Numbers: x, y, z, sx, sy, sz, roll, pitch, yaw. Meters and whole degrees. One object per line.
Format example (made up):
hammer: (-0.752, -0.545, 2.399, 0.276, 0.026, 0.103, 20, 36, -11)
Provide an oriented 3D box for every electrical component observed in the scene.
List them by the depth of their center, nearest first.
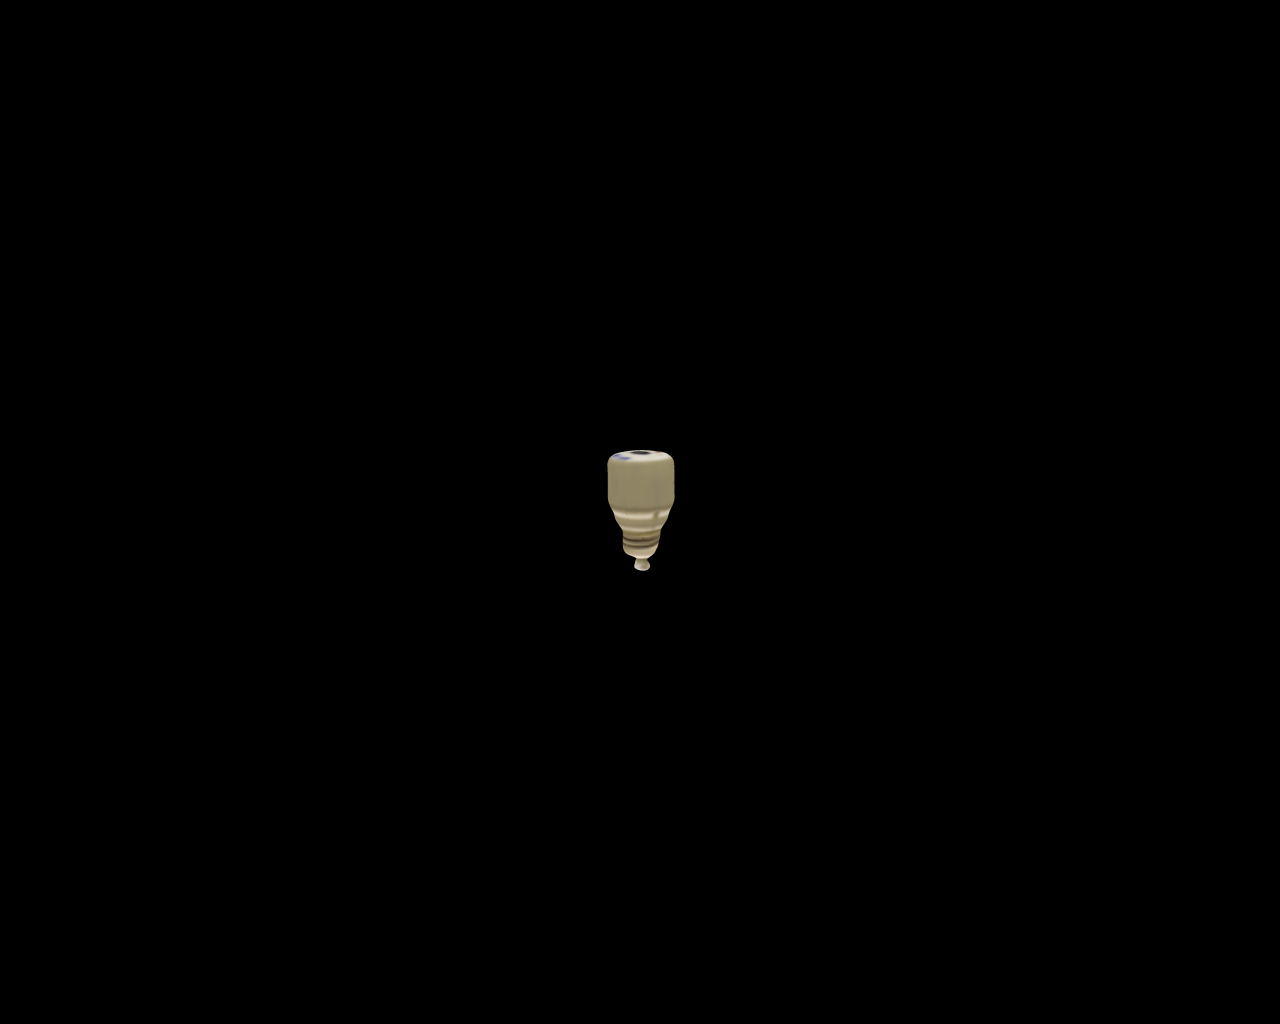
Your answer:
electrical component: (0.001, -0.003, 0.650, 0.040, 0.078, 0.040, 0, 13, 0)
